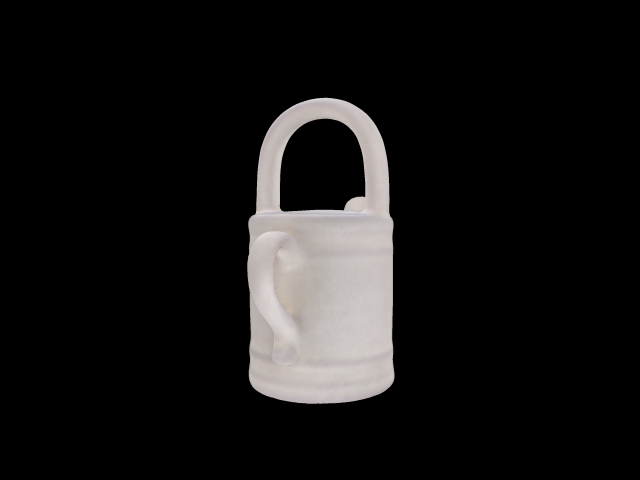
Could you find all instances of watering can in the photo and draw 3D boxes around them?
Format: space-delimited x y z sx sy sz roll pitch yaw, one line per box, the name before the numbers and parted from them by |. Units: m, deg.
watering can | 0.002 0.001 0.401 0.101 0.194 0.173 0 3 3
